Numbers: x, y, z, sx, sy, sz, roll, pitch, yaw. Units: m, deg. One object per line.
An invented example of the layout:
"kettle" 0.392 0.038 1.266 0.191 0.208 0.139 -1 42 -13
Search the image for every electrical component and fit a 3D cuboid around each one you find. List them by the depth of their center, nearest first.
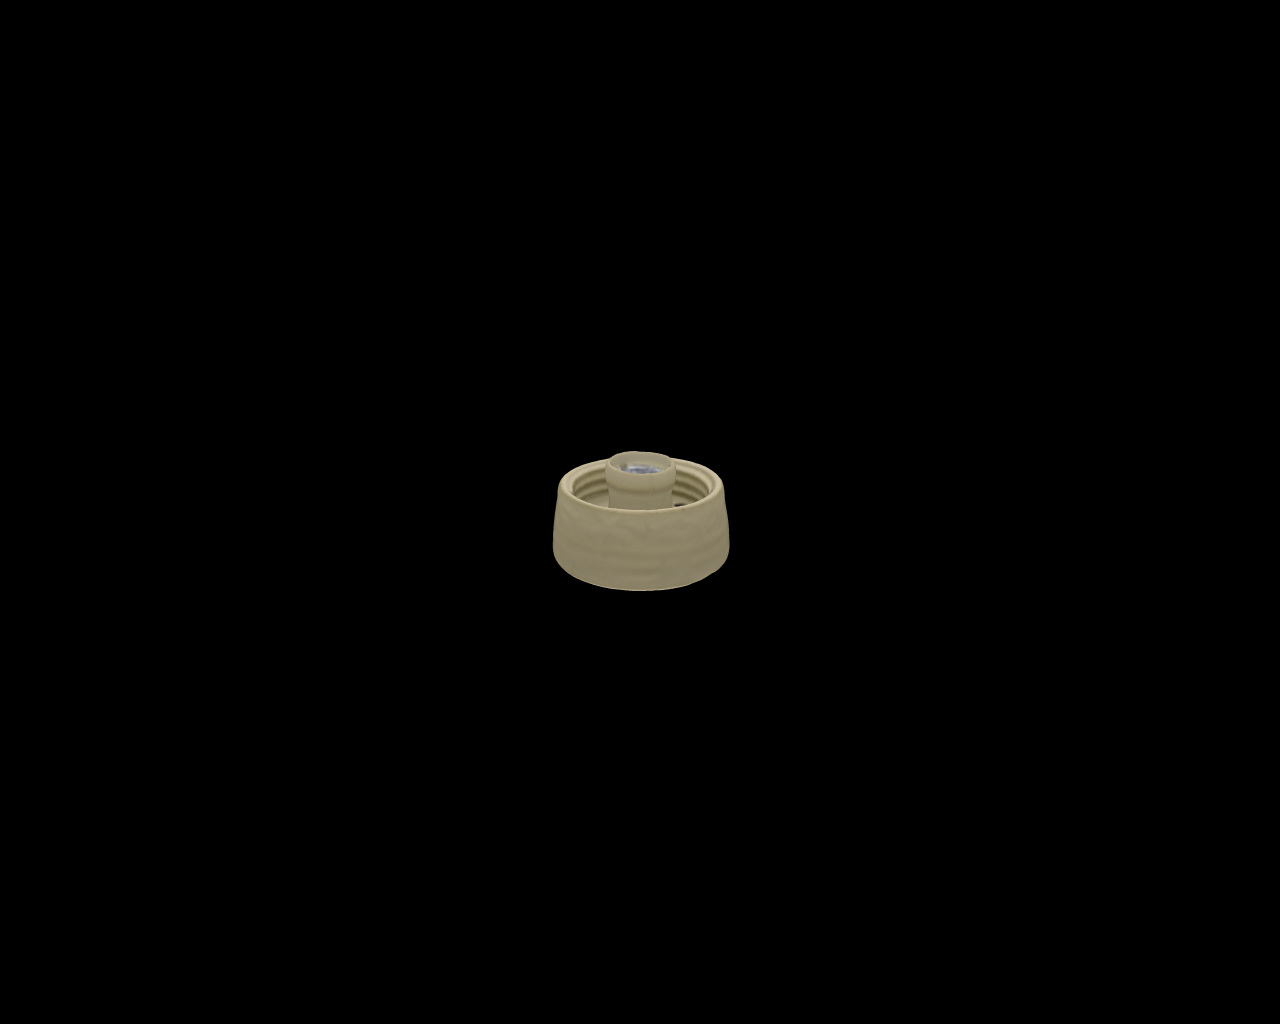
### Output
"electrical component" 0.001 -0.003 0.650 0.108 0.060 0.108 0 23 0
